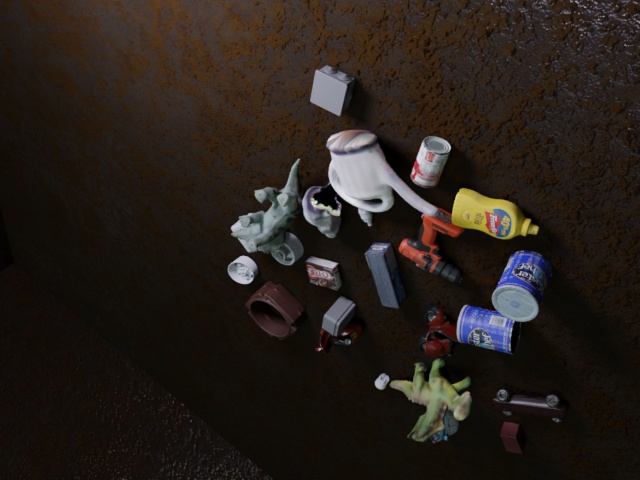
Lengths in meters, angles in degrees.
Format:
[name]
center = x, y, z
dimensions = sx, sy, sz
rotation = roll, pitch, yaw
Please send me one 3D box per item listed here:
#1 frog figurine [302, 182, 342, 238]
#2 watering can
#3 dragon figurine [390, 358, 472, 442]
[frog figurine]
center = 0.004, -0.074, 1.462
dimensions = 0.156, 0.123, 0.140
rotation = 106, 143, -55
[watering can]
center = 0.134, -0.163, 1.266
dimensions = 0.349, 0.105, 0.220
rotation = 14, 134, 49
[dragon figurine]
center = 0.325, 0.506, 1.594
dimensions = 0.121, 0.248, 0.404
rotation = 45, 138, -10
